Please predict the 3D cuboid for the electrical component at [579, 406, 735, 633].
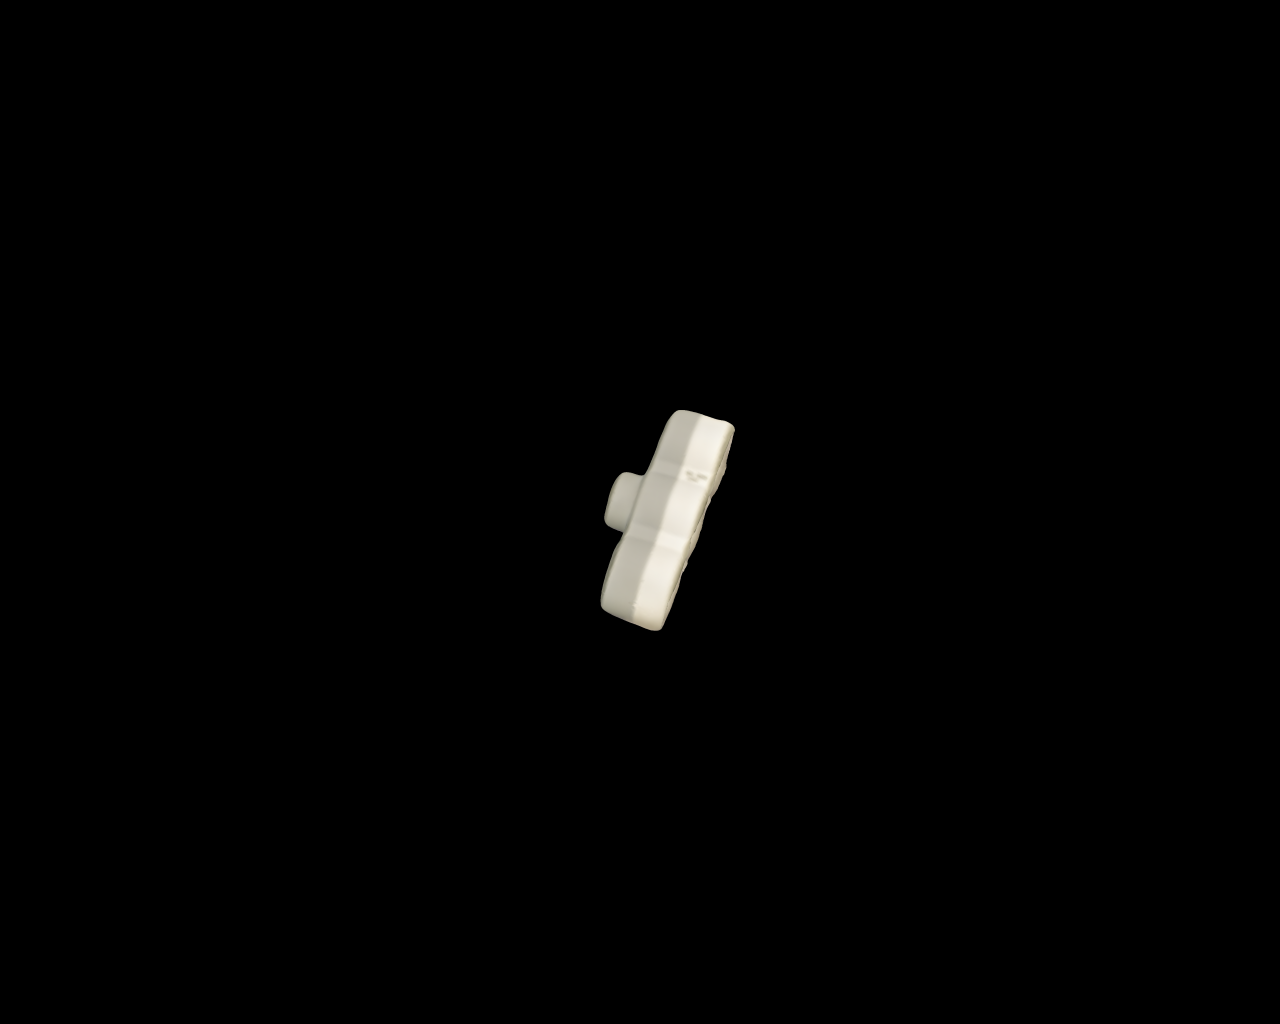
[{"bbox_3d":[0.001,-0.003,0.650,0.074,0.138,0.052,19,-19,7],"label":"electrical component"}]
